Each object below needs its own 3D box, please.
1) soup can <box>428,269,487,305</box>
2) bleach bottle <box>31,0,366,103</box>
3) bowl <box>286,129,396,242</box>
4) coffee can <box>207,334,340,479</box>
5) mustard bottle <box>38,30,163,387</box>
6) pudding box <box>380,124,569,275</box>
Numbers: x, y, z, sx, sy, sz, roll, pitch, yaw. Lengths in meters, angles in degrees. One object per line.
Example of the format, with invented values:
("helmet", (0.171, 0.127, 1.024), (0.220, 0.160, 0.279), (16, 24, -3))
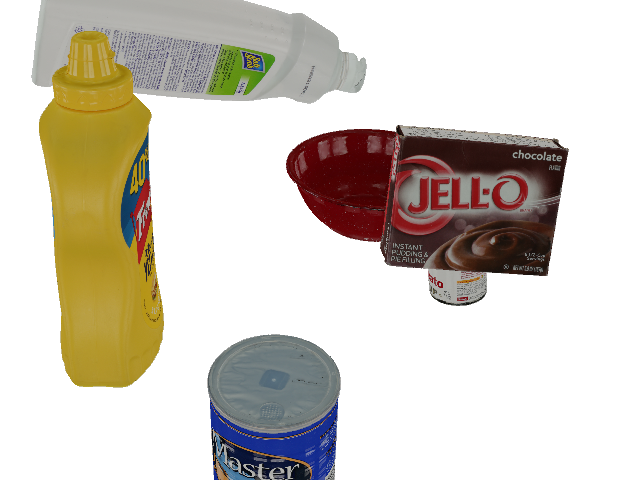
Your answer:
("soup can", (0.154, 0.013, 1.195), (0.068, 0.102, 0.068), (-4, 30, 2))
("bleach bottle", (-0.090, -0.146, 0.827), (0.250, 0.068, 0.103), (9, -32, -15))
("bowl", (0.048, -0.044, 0.972), (0.162, 0.055, 0.162), (2, 30, -1))
("coffee can", (-0.037, 0.161, 0.860), (0.103, 0.140, 0.103), (1, 37, -1))
("mustard bottle", (-0.120, -0.021, 0.586), (0.058, 0.192, 0.096), (2, 30, 1))
("pudding box", (0.101, -0.027, 0.714), (0.113, 0.090, 0.039), (3, 21, -5))
